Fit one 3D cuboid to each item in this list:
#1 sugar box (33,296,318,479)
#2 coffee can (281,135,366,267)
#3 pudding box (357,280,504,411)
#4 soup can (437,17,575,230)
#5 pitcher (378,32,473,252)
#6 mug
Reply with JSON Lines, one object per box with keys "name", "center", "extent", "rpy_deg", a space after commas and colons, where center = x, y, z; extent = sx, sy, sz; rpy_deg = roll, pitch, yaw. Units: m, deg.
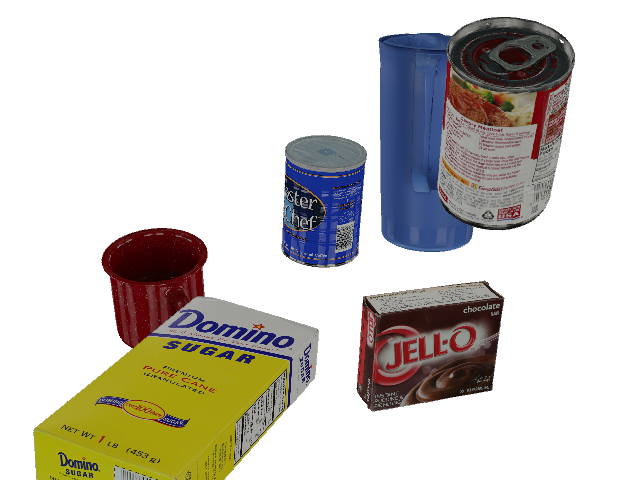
{"name": "sugar box", "center": [-0.078, 0.095, 0.635], "extent": [0.093, 0.048, 0.176], "rpy_deg": [14, 30, 20]}
{"name": "coffee can", "center": [0.003, -0.051, 1.365], "extent": [0.103, 0.140, 0.103], "rpy_deg": [3, 28, -2]}
{"name": "pudding box", "center": [0.088, 0.084, 0.864], "extent": [0.113, 0.090, 0.039], "rpy_deg": [-8, 29, -20]}
{"name": "soup can", "center": [0.102, -0.064, 0.602], "extent": [0.068, 0.102, 0.068], "rpy_deg": [-1, 44, 1]}
{"name": "pitcher", "center": [0.126, -0.112, 1.220], "extent": [0.149, 0.243, 0.145], "rpy_deg": [-10, 21, -32]}
{"name": "mug", "center": [-0.139, 0.052, 0.951], "extent": [0.093, 0.081, 0.117], "rpy_deg": [-19, 36, -27]}
